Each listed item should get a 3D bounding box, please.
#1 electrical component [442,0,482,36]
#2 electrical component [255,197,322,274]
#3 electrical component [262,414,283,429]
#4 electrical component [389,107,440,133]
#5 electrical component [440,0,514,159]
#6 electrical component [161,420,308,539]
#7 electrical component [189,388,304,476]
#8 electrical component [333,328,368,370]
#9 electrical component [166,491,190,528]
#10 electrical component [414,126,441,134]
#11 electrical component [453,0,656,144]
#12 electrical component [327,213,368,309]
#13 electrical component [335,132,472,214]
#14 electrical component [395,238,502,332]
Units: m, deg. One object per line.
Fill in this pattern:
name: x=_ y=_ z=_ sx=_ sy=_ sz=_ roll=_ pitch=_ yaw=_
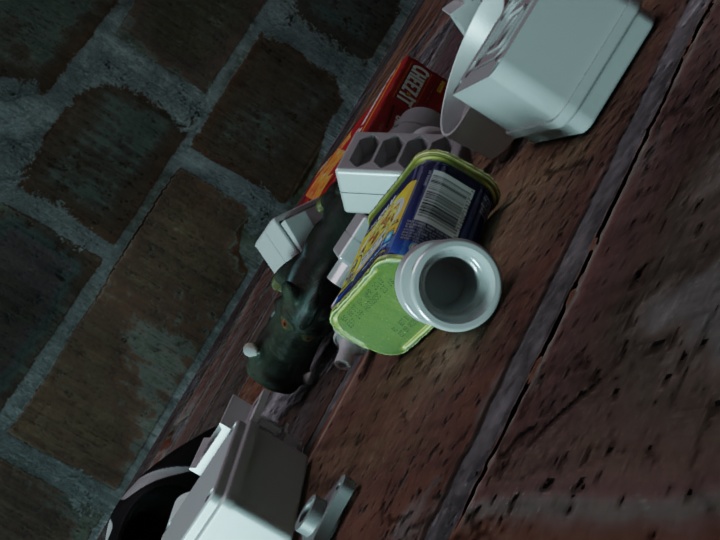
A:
electrical component: x=0.112 y=-0.224 z=0.934 sx=0.063 sy=0.078 sz=0.121 roll=-34 pitch=12 yaw=10
electrical component: x=-0.042 y=-0.012 z=1.007 sx=0.062 sy=0.096 sz=0.061 roll=-28 pitch=-12 yaw=-34
electrical component: x=-0.099 y=0.154 z=0.879 sx=0.081 sy=0.043 sz=0.043 roll=-60 pitch=7 yaw=-10
electrical component: x=0.049 y=-0.108 z=0.930 sx=0.055 sy=0.055 sz=0.047 roll=-50 pitch=7 yaw=48
electrical component: x=0.088 y=-0.124 z=0.693 sx=0.099 sy=0.064 sz=0.099 roll=-57 pitch=7 yaw=11
electrical component: x=-0.086 y=0.167 z=0.683 sx=0.108 sy=0.056 sz=0.108 roll=-56 pitch=7 yaw=16
electrical component: x=-0.078 y=0.130 z=0.760 sx=0.081 sy=0.064 sz=0.042 roll=-55 pitch=6 yaw=22
electrical component: x=-0.003 y=0.042 z=0.736 sx=0.035 sy=0.035 sz=0.061 roll=-50 pitch=14 yaw=50
electrical component: x=-0.116 y=0.196 z=0.780 sx=0.055 sy=0.055 sz=0.047 roll=-53 pitch=13 yaw=38
electrical component: x=0.054 y=-0.078 z=0.805 sx=0.079 sy=0.044 sz=0.077 roll=-49 pitch=12 yaw=50
electrical component: x=0.103 y=-0.116 z=0.587 sx=0.078 sy=0.057 sz=0.113 roll=-58 pitch=7 yaw=0
electrical component: x=0.000 y=0.000 z=0.832 sx=0.076 sy=0.047 sz=0.065 roll=-57 pitch=8 yaw=3
electrical component: x=0.035 y=-0.052 z=0.751 sx=0.047 sy=0.083 sz=0.075 roll=-65 pitch=-28 yaw=-43
electrical component: x=0.042 y=0.007 z=0.535 sx=0.045 sy=0.045 sz=0.055 roll=-59 pitch=7 yaw=-3
